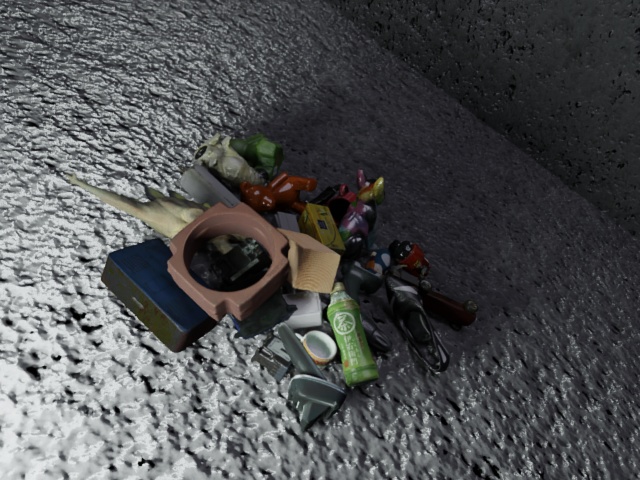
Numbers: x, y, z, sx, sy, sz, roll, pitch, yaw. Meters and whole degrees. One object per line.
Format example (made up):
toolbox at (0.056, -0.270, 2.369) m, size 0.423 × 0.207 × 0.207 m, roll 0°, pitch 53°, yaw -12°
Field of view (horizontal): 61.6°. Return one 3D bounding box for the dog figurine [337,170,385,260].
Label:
dog figurine at (0.105, -0.073, 1.450) m, size 0.109 × 0.219 × 0.191 m, roll 24°, pitch 27°, yaw 32°

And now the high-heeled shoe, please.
high-heeled shoe at (0.222, 0.201, 1.284) m, size 0.248 × 0.086 × 0.145 m, roll 51°, pitch 18°, yaw 1°

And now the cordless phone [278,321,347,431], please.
cordless phone at (-0.035, 0.248, 0.999) m, size 0.089 × 0.146 × 0.184 m, roll -26°, pitch 69°, yaw -19°

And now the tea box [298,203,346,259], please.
tea box at (-0.003, -0.004, 1.399) m, size 0.068 × 0.098 × 0.170 m, roll 8°, pitch 38°, yaw -29°

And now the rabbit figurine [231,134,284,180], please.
rabbit figurine at (-0.198, -0.263, 1.582) m, size 0.170 × 0.121 × 0.159 m, roll 16°, pitch 30°, yaw 7°

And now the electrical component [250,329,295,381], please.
electrical component at (-0.070, 0.241, 1.080) m, size 0.119 × 0.047 × 0.075 m, roll 31°, pitch 35°, yaw 2°

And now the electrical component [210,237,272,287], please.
electrical component at (-0.161, 0.063, 1.170) m, size 0.115 × 0.134 × 0.058 m, roll -34°, pitch 63°, yaw -6°

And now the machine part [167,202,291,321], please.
machine part at (-0.173, 0.040, 1.041) m, size 0.201 × 0.087 × 0.201 m, roll 39°, pitch 63°, yaw 17°

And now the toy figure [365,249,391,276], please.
toy figure at (0.150, 0.074, 1.441) m, size 0.064 × 0.057 × 0.154 m, roll 32°, pitch 34°, yaw 6°

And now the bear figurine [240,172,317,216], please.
bear figurine at (-0.116, -0.110, 1.421) m, size 0.132 × 0.120 × 0.196 m, roll 22°, pitch 26°, yaw 29°

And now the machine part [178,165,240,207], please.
machine part at (-0.273, -0.113, 1.364) m, size 0.243 × 0.079 × 0.079 m, roll 41°, pitch 36°, yaw 17°

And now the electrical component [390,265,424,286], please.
electrical component at (0.231, 0.107, 1.435) m, size 0.102 × 0.078 × 0.045 m, roll 20°, pitch 50°, yaw -8°

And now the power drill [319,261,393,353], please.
power drill at (0.090, 0.153, 1.291) m, size 0.232 × 0.086 × 0.207 m, roll 29°, pitch 42°, yaw 4°

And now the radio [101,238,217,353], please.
radio at (-0.309, 0.102, 1.068) m, size 0.230 × 0.073 × 0.131 m, roll 41°, pitch 35°, yaw 14°

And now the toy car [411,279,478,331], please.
toy car at (0.317, 0.168, 1.415) m, size 0.202 × 0.089 × 0.053 m, roll 24°, pitch 37°, yaw -5°

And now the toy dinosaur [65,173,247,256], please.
toy dinosaur at (-0.306, -0.043, 1.177) m, size 0.471 × 0.105 × 0.199 m, roll 24°, pitch 5°, yaw -44°

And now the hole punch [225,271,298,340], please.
hole punch at (-0.135, 0.138, 1.121) m, size 0.142 × 0.092 × 0.115 m, roll -24°, pitch 85°, yaw -22°

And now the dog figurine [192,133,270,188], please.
dog figurine at (-0.245, -0.190, 1.493) m, size 0.173 × 0.121 × 0.190 m, roll 26°, pitch -13°, yaw 50°

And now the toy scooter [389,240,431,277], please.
toy scooter at (0.261, 0.060, 1.503) m, size 0.135 × 0.075 × 0.184 m, roll 44°, pitch 3°, yaw -4°

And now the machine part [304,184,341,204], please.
machine part at (0.003, -0.121, 1.584) m, size 0.139 × 0.084 × 0.039 m, roll -34°, pitch 93°, yaw -43°
